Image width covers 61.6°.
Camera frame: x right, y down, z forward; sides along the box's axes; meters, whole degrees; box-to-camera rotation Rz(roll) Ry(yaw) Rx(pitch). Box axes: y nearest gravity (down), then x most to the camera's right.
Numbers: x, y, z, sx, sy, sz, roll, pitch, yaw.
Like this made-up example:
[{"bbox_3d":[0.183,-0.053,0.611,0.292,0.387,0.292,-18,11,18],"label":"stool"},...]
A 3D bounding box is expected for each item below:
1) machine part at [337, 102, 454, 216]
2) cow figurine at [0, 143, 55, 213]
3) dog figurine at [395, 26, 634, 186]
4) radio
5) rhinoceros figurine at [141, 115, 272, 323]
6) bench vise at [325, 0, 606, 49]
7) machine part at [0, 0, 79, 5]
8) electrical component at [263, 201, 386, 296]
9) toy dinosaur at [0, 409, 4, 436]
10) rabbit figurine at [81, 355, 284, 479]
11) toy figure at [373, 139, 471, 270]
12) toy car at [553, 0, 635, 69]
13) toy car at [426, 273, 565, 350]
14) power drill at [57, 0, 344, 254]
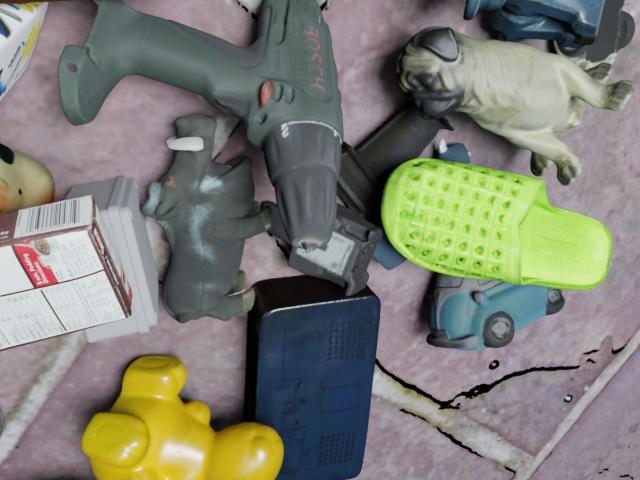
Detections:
[{"bbox_3d":[0.067,-0.092,0.543,0.139,0.039,0.084,-40,112,0],"label":"machine part"},{"bbox_3d":[-0.286,-0.071,0.380,0.195,0.127,0.085,30,100,-23],"label":"cow figurine"},{"bbox_3d":[0.167,-0.151,0.521,0.191,0.172,0.121,25,103,-1],"label":"dog figurine"},{"bbox_3d":[-0.014,0.154,0.586,0.131,0.073,0.229,-2,108,-18],"label":"radio"},{"bbox_3d":[-0.105,-0.018,0.494,0.112,0.073,0.190,2,106,-15],"label":"rhinoceros figurine"},{"bbox_3d":[0.129,-0.239,0.456,0.241,0.223,0.128,14,100,9],"label":"bench vise"},{"bbox_3d":[-0.151,-0.243,0.304,0.201,0.087,0.201,-18,153,-28],"label":"machine part"},{"bbox_3d":[-0.001,-0.002,0.537,0.119,0.048,0.074,23,107,21],"label":"electrical component"},{"bbox_3d":[-0.395,0.258,0.473,0.192,0.131,0.404,3,102,-21],"label":"toy dinosaur"},{"bbox_3d":[-0.122,0.213,0.518,0.173,0.122,0.162,6,112,4],"label":"rabbit figurine"},{"bbox_3d":[0.110,-0.037,0.569,0.058,0.064,0.154,43,92,19],"label":"toy figure"},{"bbox_3d":[0.279,-0.270,0.543,0.073,0.056,0.201,-14,114,-21],"label":"toy car"},{"bbox_3d":[0.189,0.056,0.606,0.162,0.109,0.103,-23,93,-19],"label":"toy car"},{"bbox_3d":[-0.081,-0.110,0.411,0.207,0.086,0.232,7,65,-4],"label":"power drill"}]
